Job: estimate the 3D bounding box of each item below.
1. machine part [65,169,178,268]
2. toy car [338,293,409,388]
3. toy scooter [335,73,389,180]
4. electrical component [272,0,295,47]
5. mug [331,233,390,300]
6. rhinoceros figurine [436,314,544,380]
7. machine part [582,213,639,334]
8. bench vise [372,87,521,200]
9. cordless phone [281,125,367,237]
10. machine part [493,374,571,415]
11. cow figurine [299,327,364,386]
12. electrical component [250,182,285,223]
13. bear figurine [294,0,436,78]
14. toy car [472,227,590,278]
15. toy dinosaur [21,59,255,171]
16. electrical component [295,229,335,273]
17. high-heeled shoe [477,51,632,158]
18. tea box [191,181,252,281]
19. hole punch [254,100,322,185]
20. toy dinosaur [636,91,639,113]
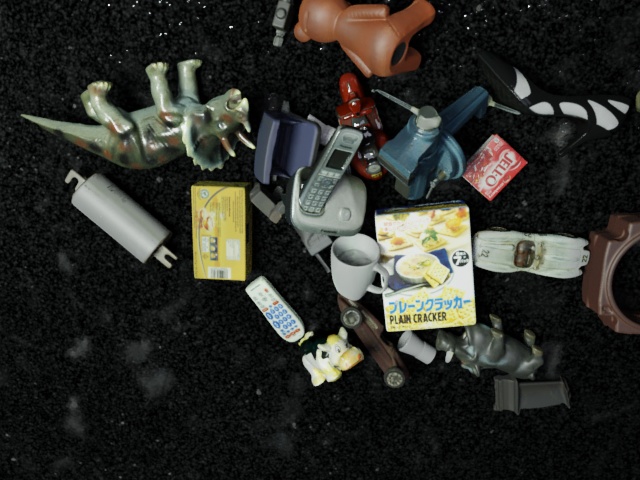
[{"bbox_3d":[-0.355,-0.039,0.967,0.243,0.079,0.079,42,103,-5],"label":"machine part"},{"bbox_3d":[0.098,0.177,0.978,0.053,0.089,0.202,-33,98,11],"label":"toy car"},{"bbox_3d":[0.069,-0.179,0.868,0.075,0.135,0.183,-17,103,7],"label":"toy scooter"},{"bbox_3d":[-0.059,-0.361,0.870,0.021,0.063,0.094,19,106,-1],"label":"electrical component"},{"bbox_3d":[0.070,0.056,0.930,0.110,0.081,0.107,25,141,19],"label":"mug"},{"bbox_3d":[0.308,0.197,0.979,0.190,0.073,0.112,17,115,-2],"label":"rhinoceros figurine"},{"bbox_3d":[0.566,0.057,0.913,0.201,0.087,0.201,1,103,5],"label":"machine part"},{"bbox_3d":[0.191,-0.170,0.847,0.240,0.223,0.129,-41,59,-13],"label":"bench vise"},{"bbox_3d":[0.033,-0.096,0.839,0.146,0.089,0.184,7,131,-35],"label":"cordless phone"},{"bbox_3d":[0.397,0.285,1.007,0.139,0.039,0.084,-2,98,7],"label":"machine part"},{"bbox_3d":[0.017,0.198,0.961,0.068,0.167,0.098,-27,80,-30],"label":"cow figurine"},{"bbox_3d":[-0.081,-0.067,0.930,0.045,0.102,0.078,-41,107,9],"label":"electrical component"},{"bbox_3d":[0.061,-0.339,0.855,0.196,0.132,0.120,37,143,24],"label":"bear figurine"},{"bbox_3d":[0.365,0.022,0.934,0.202,0.056,0.073,5,104,4],"label":"toy car"},{"bbox_3d":[-0.290,-0.185,0.911,0.405,0.131,0.192,-13,102,14],"label":"toy dinosaur"},{"bbox_3d":[-0.002,-0.003,0.949,0.048,0.075,0.119,-35,95,12],"label":"electrical component"},{"bbox_3d":[0.379,-0.247,0.859,0.145,0.086,0.248,-44,99,6],"label":"high-heeled shoe"},{"bbox_3d":[-0.174,-0.018,0.962,0.098,0.068,0.169,4,103,3],"label":"tea box"},{"bbox_3d":[-0.072,-0.153,0.887,0.092,0.116,0.142,-7,116,-37],"label":"hole punch"},{"bbox_3d":[0.576,-0.199,0.791,0.105,0.198,0.471,-29,102,7],"label":"toy dinosaur"}]
